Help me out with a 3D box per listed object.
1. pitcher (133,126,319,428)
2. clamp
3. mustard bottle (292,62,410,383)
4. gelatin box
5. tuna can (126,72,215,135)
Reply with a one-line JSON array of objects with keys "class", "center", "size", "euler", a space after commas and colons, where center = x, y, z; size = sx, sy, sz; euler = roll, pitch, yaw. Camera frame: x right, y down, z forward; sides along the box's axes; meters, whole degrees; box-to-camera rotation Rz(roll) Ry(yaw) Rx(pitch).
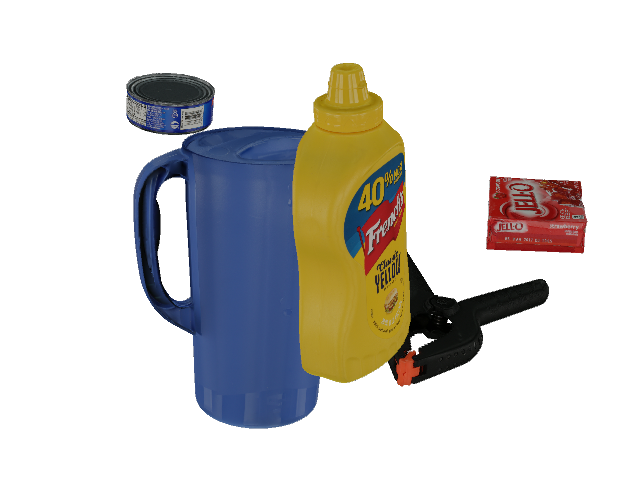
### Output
[{"class": "pitcher", "center": [-0.061, 0.030, 0.898], "size": [0.149, 0.243, 0.144], "euler": [11, 20, 24]}, {"class": "clamp", "center": [0.105, 0.067, 1.004], "size": [0.165, 0.036, 0.209], "euler": [16, 31, 26]}, {"class": "mustard bottle", "center": [0.020, -0.015, 0.656], "size": [0.058, 0.192, 0.096], "euler": [13, 32, 30]}, {"class": "gelatin box", "center": [0.167, -0.021, 0.832], "size": [0.073, 0.030, 0.089], "euler": [3, 24, 9]}, {"class": "tuna can", "center": [-0.147, -0.134, 1.043], "size": [0.086, 0.034, 0.086], "euler": [5, 27, -3]}]
